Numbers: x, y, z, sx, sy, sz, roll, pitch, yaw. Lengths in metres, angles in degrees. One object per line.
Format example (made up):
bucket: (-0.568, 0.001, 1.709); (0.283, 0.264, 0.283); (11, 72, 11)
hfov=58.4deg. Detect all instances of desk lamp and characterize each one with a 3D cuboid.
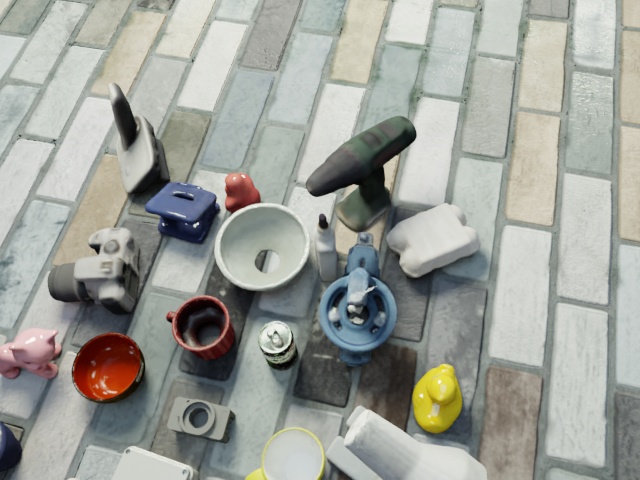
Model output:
desk lamp: (0.106, 0.308, 0.776); (0.203, 0.214, 0.118); (31, 69, 17)

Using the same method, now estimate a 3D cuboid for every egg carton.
egg carton: (0.198, 0.001, 1.005); (0.150, 0.069, 0.107); (-23, 64, -8)

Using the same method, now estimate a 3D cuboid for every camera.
camera: (-0.396, 0.052, 0.996); (0.137, 0.101, 0.143); (-5, 63, 1)

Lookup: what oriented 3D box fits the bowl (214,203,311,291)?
bowl: (-0.096, 0.022, 1.008); (0.167, 0.075, 0.167); (-1, 63, 3)

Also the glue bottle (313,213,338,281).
glue bottle: (0.009, 0.003, 0.956); (0.037, 0.173, 0.078); (-10, 63, -1)

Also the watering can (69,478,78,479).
watering can: (-0.367, 0.412, 0.761); (0.101, 0.194, 0.173); (-7, 63, 0)

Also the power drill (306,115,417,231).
power drill: (0.071, -0.105, 0.988); (0.230, 0.208, 0.075); (-42, 68, -16)

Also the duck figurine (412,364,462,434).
duck figurine: (0.183, 0.240, 0.877); (0.077, 0.086, 0.104); (16, 65, 11)

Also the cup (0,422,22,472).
cup: (-0.503, 0.309, 0.877); (0.091, 0.095, 0.117); (-11, 63, -2)

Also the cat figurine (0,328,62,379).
cat figurine: (-0.478, 0.180, 0.927); (0.127, 0.118, 0.067); (-3, 63, 2)

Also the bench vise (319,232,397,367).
bench vise: (0.051, 0.074, 0.892); (0.121, 0.220, 0.207); (-11, 63, -2)

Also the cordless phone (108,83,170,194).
cordless phone: (-0.355, -0.188, 1.066); (0.094, 0.185, 0.147); (-21, 64, -7)

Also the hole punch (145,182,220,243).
hole punch: (-0.251, -0.062, 1.050); (0.108, 0.091, 0.101); (15, 65, 11)

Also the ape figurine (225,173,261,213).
ape figurine: (-0.151, -0.093, 1.059); (0.076, 0.092, 0.078); (32, 69, 18)
